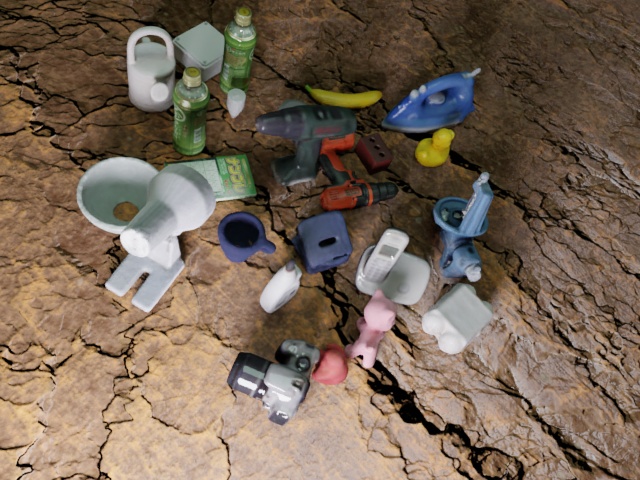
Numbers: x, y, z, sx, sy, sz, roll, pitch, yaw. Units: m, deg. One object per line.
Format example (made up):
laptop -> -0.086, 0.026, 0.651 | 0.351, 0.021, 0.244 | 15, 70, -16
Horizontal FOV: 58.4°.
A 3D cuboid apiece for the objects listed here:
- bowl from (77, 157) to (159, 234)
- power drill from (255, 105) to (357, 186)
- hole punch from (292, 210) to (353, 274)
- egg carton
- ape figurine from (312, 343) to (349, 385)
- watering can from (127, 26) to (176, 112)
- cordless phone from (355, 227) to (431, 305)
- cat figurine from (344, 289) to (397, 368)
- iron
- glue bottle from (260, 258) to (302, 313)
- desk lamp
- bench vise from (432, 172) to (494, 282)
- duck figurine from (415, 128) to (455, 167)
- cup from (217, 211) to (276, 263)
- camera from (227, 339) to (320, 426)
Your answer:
bowl -> -0.380, -0.075, 1.113 | 0.167, 0.074, 0.167 | 7, 61, -12
power drill -> -0.040, -0.204, 1.199 | 0.230, 0.208, 0.075 | -17, 68, -23
hole punch -> 0.011, 0.004, 1.168 | 0.109, 0.091, 0.101 | -19, 68, -24
egg carton -> 0.282, 0.160, 1.171 | 0.150, 0.069, 0.107 | -37, 76, -29
ape figurine -> 0.022, 0.226, 1.049 | 0.078, 0.092, 0.076 | -36, 76, -29
watering can -> -0.352, -0.364, 1.209 | 0.101, 0.194, 0.172 | -33, 74, -28
cordless phone -> 0.158, 0.047, 1.131 | 0.147, 0.185, 0.094 | 15, 59, -7
cat figurine -> 0.106, 0.165, 1.091 | 0.067, 0.117, 0.128 | 24, 58, -1
iron -> 0.277, -0.350, 1.406 | 0.259, 0.141, 0.118 | -21, 69, -24
glue bottle -> -0.065, 0.076, 1.060 | 0.078, 0.173, 0.037 | -35, 75, -28
desk lamp -> -0.285, -0.007, 1.021 | 0.118, 0.213, 0.203 | 29, 58, 2
bench vise -> 0.320, -0.028, 1.196 | 0.122, 0.219, 0.207 | -17, 67, -23
duck figurine -> 0.281, -0.229, 1.374 | 0.105, 0.086, 0.077 | -34, 75, -28
cup -> -0.145, 0.009, 1.120 | 0.118, 0.095, 0.092 | 24, 58, -1
camera -> -0.084, 0.233, 1.011 | 0.137, 0.100, 0.143 | 24, 59, -2
